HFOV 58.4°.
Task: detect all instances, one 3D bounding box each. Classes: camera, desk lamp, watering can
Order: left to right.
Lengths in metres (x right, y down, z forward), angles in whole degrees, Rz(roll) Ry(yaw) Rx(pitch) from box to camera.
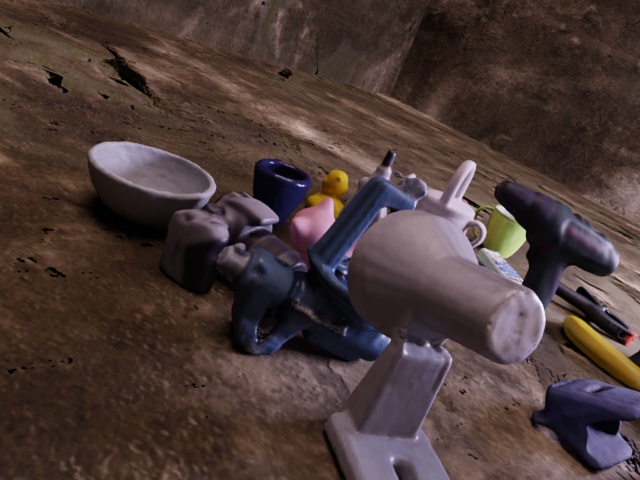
[{"bbox_3d":[-0.089,0.011,0.681,0.136,0.101,0.144,34,24,27],"label":"camera"},{"bbox_3d":[0.091,0.100,0.490,0.118,0.213,0.202,12,23,-25],"label":"desk lamp"},{"bbox_3d":[0.215,-0.056,1.018,0.173,0.194,0.101,23,21,1],"label":"watering can"}]

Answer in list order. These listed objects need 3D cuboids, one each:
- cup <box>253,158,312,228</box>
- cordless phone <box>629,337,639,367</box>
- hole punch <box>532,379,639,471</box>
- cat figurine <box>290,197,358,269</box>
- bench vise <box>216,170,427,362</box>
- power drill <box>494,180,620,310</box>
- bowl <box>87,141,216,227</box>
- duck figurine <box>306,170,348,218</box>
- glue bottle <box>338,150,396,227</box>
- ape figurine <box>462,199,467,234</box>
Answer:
[{"bbox_3d":[-0.073,-0.075,0.912,0.092,0.095,0.117,14,23,-21],"label":"cup"},{"bbox_3d":[0.586,0.158,0.887,0.094,0.185,0.147,14,23,-21],"label":"cordless phone"},{"bbox_3d":[0.320,0.195,0.662,0.109,0.091,0.100,3,28,-41],"label":"hole punch"},{"bbox_3d":[0.007,0.003,0.774,0.128,0.118,0.067,13,23,-23],"label":"cat figurine"},{"bbox_3d":[0.012,0.027,0.579,0.208,0.220,0.121,6,27,-37],"label":"bench vise"},{"bbox_3d":[0.340,0.035,0.905,0.230,0.208,0.075,19,21,-9],"label":"power drill"},{"bbox_3d":[-0.228,-0.065,0.761,0.167,0.075,0.167,20,21,-8],"label":"bowl"},{"bbox_3d":[0.023,-0.085,1.046,0.077,0.086,0.104,18,21,-11],"label":"duck figurine"},{"bbox_3d":[0.085,-0.069,0.948,0.078,0.173,0.037,26,21,9],"label":"glue bottle"},{"bbox_3d":[0.279,-0.045,1.198,0.078,0.092,0.076,2,29,-43],"label":"ape figurine"}]
